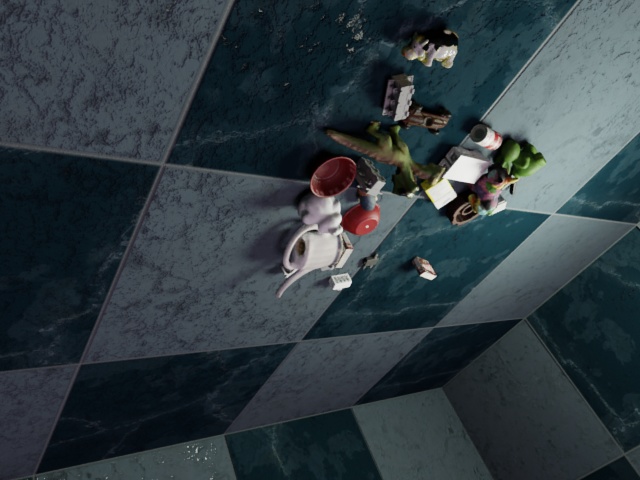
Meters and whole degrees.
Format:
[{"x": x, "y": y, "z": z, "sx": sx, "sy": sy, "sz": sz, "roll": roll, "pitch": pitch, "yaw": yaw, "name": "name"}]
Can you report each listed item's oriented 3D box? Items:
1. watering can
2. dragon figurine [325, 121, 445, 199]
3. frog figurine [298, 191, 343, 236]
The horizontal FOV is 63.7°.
[{"x": -0.042, "y": 0.070, "z": 1.884, "sx": 0.225, "sy": 0.106, "sz": 0.340, "roll": -4, "pitch": 131, "yaw": -32, "name": "watering can"}, {"x": 0.216, "y": -0.231, "z": 1.561, "sx": 0.411, "sy": 0.247, "sz": 0.119, "roll": -4, "pitch": 144, "yaw": -34, "name": "dragon figurine"}, {"x": 0.005, "y": -0.084, "z": 1.673, "sx": 0.138, "sy": 0.163, "sz": 0.119, "roll": -16, "pitch": 143, "yaw": -17, "name": "frog figurine"}]
